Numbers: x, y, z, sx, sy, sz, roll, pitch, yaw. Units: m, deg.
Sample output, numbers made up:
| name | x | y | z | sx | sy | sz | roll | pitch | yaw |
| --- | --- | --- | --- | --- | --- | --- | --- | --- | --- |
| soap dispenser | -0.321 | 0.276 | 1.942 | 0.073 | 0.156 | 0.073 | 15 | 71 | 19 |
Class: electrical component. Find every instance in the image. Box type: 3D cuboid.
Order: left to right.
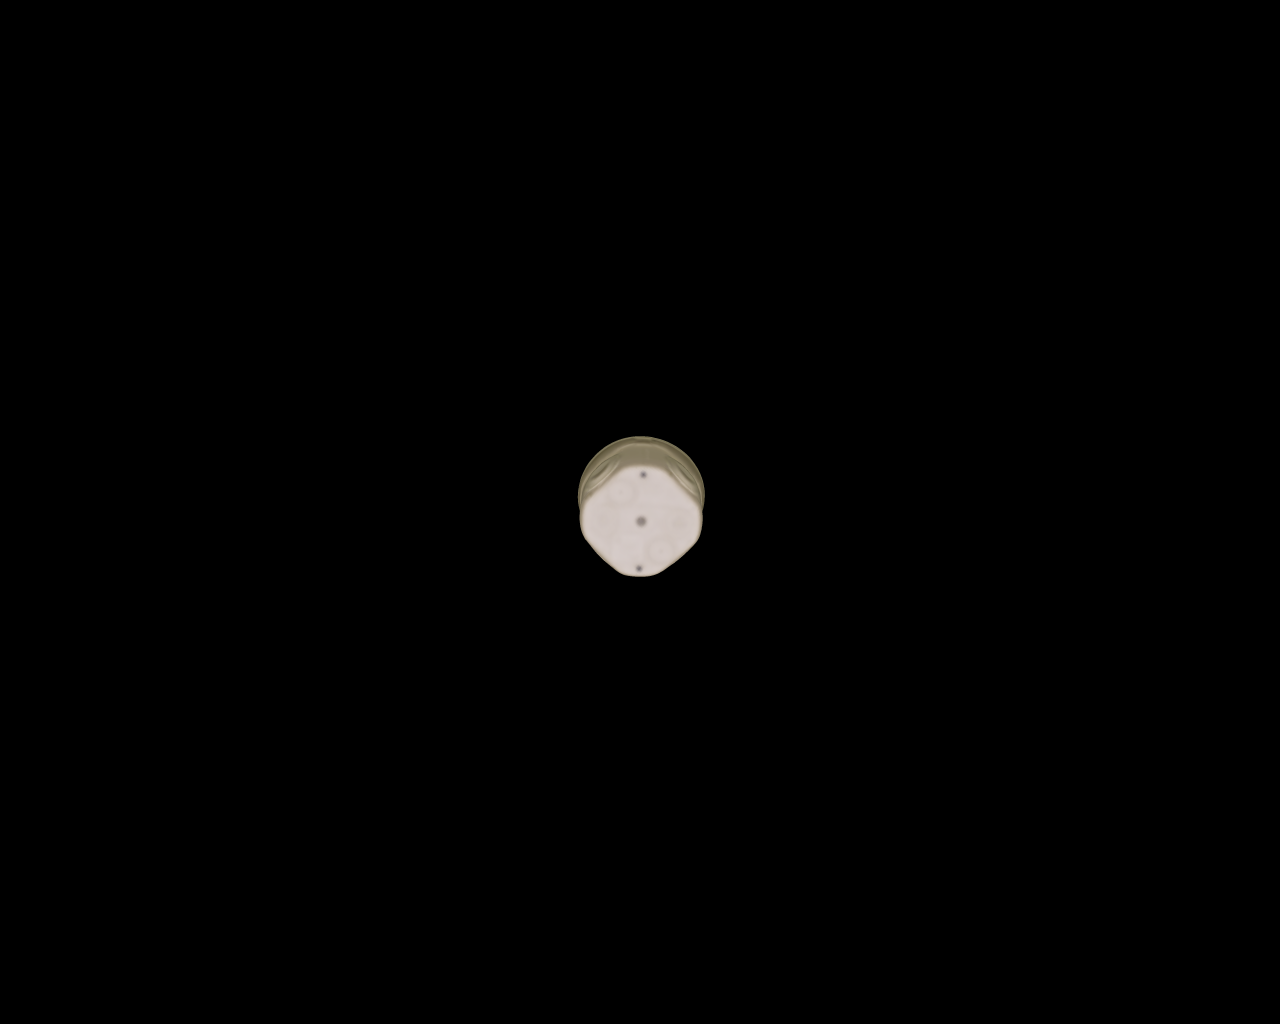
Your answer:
| name | x | y | z | sx | sy | sz | roll | pitch | yaw |
| --- | --- | --- | --- | --- | --- | --- | --- | --- | --- |
| electrical component | 0.001 | -0.003 | 0.650 | 0.080 | 0.080 | 0.051 | 0 | 21 | 0 |
